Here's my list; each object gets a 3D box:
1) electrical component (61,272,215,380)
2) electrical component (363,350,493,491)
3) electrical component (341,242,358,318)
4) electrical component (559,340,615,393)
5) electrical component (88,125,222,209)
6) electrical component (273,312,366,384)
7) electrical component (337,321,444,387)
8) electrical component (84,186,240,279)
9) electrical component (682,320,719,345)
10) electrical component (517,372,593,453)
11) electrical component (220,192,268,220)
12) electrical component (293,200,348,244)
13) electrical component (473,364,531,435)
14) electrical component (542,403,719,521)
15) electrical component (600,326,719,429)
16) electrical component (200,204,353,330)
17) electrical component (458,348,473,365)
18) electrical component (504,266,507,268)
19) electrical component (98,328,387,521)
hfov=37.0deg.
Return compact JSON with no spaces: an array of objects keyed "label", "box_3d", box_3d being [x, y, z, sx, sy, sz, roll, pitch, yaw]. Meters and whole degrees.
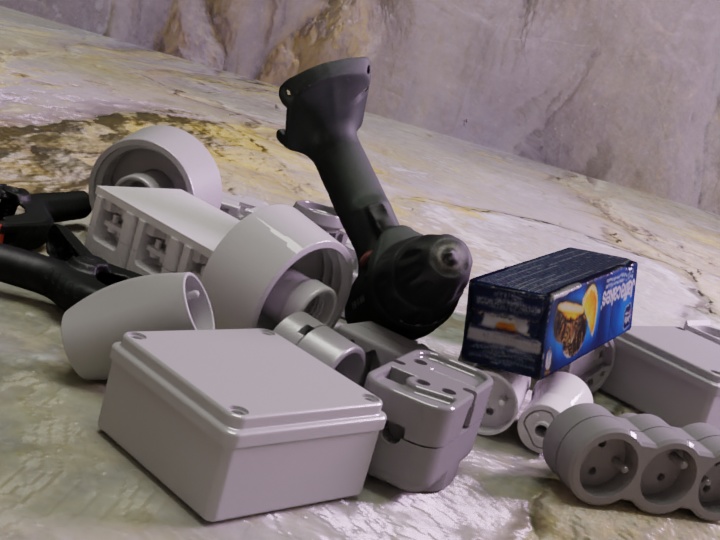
[{"label":"electrical component","box_3d":[-0.123,0.041,0.637,0.077,0.043,0.079,-17,-33,9]},{"label":"electrical component","box_3d":[0.034,0.088,0.622,0.054,0.059,0.095,21,14,20]},{"label":"electrical component","box_3d":[0.000,0.000,0.910,0.066,0.076,0.047,19,14,15]},{"label":"electrical component","box_3d":[0.172,0.069,0.879,0.055,0.055,0.047,5,13,-40]},{"label":"electrical component","box_3d":[-0.179,-0.066,0.917,0.108,0.108,0.060,18,20,11]},{"label":"electrical component","box_3d":[-0.029,0.061,0.677,0.047,0.055,0.055,27,17,27]},{"label":"electrical component","box_3d":[0.026,0.067,0.727,0.066,0.047,0.077,24,15,32]},{"label":"electrical component","box_3d":[-0.126,-0.008,0.812,0.150,0.061,0.089,27,17,33]},{"label":"electrical component","box_3d":[0.312,0.082,0.963,0.042,0.063,0.081,1,19,-43]},{"label":"electrical component","box_3d":[0.132,0.099,0.735,0.044,0.044,0.065,20,18,18]},{"label":"electrical component","box_3d":[-0.108,-0.035,0.981,0.095,0.053,0.059,16,13,2]},{"label":"electrical component","box_3d":[-0.044,-0.033,1.037,0.078,0.057,0.058,26,17,37]},{"label":"electrical component","box_3d":[0.094,0.083,0.752,0.043,0.043,0.081,19,13,12]},{"label":"electrical component","box_3d":[0.179,0.116,0.692,0.138,0.052,0.073,12,14,-20]},{"label":"electrical component","box_3d":[0.271,0.091,0.893,0.109,0.056,0.109,3,18,-43]},{"label":"electrical component","box_3d":[-0.051,0.017,0.726,0.060,0.108,0.108,31,19,30]},{"label":"electrical component","box_3d":[0.100,0.058,0.818,0.043,0.062,0.043,15,13,-4]},{"label":"electrical component","box_3d":[0.172,0.045,0.967,0.109,0.056,0.108,17,13,4]},{"label":"electrical component","box_3d":[-0.062,0.077,0.565,0.109,0.056,0.109,2,19,-46]}]
